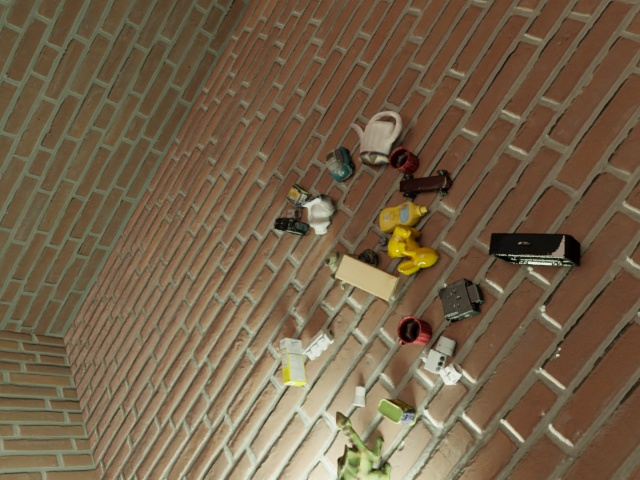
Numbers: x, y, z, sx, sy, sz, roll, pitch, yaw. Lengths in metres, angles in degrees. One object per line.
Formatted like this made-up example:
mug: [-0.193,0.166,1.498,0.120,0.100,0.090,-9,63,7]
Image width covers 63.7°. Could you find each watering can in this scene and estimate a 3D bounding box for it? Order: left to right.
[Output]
watering can: [0.211,-0.412,2.113,0.347,0.103,0.226,4,76,58]

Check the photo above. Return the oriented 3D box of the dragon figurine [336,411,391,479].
dragon figurine: [0.121,0.746,1.617,0.121,0.240,0.420,-32,51,27]

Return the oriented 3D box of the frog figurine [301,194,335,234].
frog figurine: [0.007,-0.111,2.200,0.136,0.124,0.159,-24,94,26]
